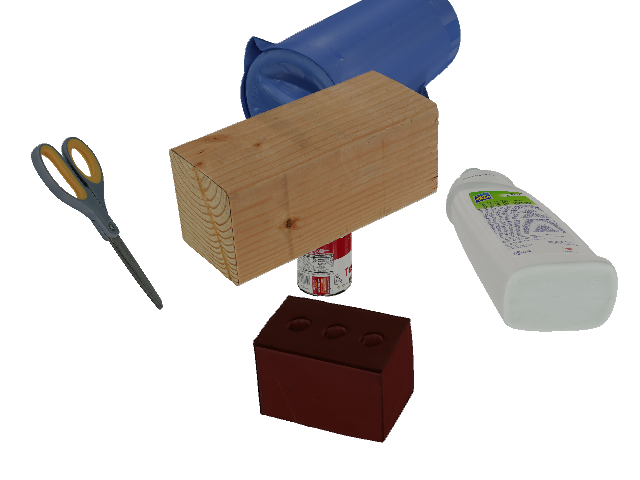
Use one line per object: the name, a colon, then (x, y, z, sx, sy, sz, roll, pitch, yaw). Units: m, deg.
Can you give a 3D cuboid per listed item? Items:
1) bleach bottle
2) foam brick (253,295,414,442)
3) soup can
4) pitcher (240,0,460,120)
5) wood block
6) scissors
bleach bottle: (0.181, -0.007, 0.991, 0.102, 0.068, 0.251, -1, 27, -7)
foam brick: (0.008, 0.072, 0.602, 0.078, 0.051, 0.053, 9, 31, 20)
soup can: (0.003, 0.007, 1.249, 0.068, 0.102, 0.068, -1, 30, 1)
pitcher: (0.048, -0.169, 1.093, 0.145, 0.149, 0.242, 14, 38, 35)
wood block: (-0.009, -0.057, 0.882, 0.205, 0.091, 0.090, -25, 40, -27)
scissors: (-0.216, -0.027, 1.089, 0.016, 0.201, 0.096, -28, 25, 25)
